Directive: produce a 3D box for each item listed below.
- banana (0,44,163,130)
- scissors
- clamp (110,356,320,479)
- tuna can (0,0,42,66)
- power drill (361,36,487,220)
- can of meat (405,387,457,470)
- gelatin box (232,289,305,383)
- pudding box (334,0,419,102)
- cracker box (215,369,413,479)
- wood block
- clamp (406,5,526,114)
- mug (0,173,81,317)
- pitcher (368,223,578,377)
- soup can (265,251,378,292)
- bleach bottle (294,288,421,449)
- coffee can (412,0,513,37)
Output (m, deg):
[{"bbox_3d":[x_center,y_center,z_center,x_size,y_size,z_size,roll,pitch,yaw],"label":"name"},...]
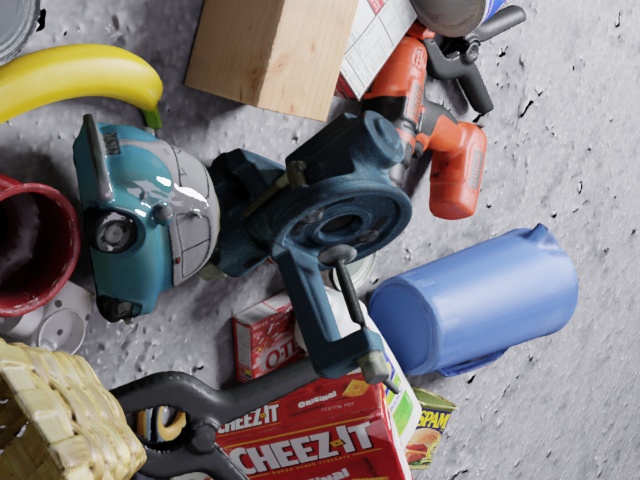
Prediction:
[{"bbox_3d":[-0.181,-0.107,0.768,0.197,0.037,0.070,-9,114,-47],"label":"banana"},{"bbox_3d":[-0.148,0.211,0.976,0.096,0.016,0.202,-31,129,-37],"label":"scissors"},{"bbox_3d":[-0.094,0.154,0.913,0.209,0.036,0.164,19,95,-19],"label":"clamp"},{"bbox_3d":[-0.227,-0.156,0.693,0.085,0.034,0.086,-24,125,-41],"label":"tuna can"},{"bbox_3d":[0.101,-0.085,1.065,0.187,0.057,0.184,34,65,-54],"label":"power drill"},{"bbox_3d":[0.104,0.219,1.244,0.101,0.058,0.084,18,95,-52],"label":"can of meat"},{"bbox_3d":[-0.042,0.093,1.033,0.089,0.030,0.073,-26,126,-40],"label":"gelatin box"},{"bbox_3d":[0.034,-0.198,0.977,0.113,0.039,0.090,-54,140,-14],"label":"pudding box"},{"bbox_3d":[0.000,0.224,1.042,0.164,0.072,0.213,-14,131,6],"label":"cracker box"},{"bbox_3d":[-0.026,-0.209,0.859,0.090,0.091,0.206,5,103,-51],"label":"wood block"},{"bbox_3d":[0.154,-0.209,1.111,0.171,0.039,0.120,19,91,-51],"label":"clamp"},{"bbox_3d":[-0.229,0.007,0.730,0.093,0.082,0.117,8,101,-51],"label":"mug"},{"bbox_3d":[0.168,0.080,1.203,0.242,0.145,0.149,-14,87,-42],"label":"pitcher"},{"bbox_3d":[-0.006,0.001,0.970,0.068,0.102,0.068,-28,129,-42],"label":"soup can"},{"bbox_3d":[0.028,0.134,1.067,0.102,0.068,0.250,-55,142,-22],"label":"bleach bottle"},{"bbox_3d":[0.158,-0.273,1.033,0.140,0.103,0.103,-39,133,-32],"label":"coffee can"}]
